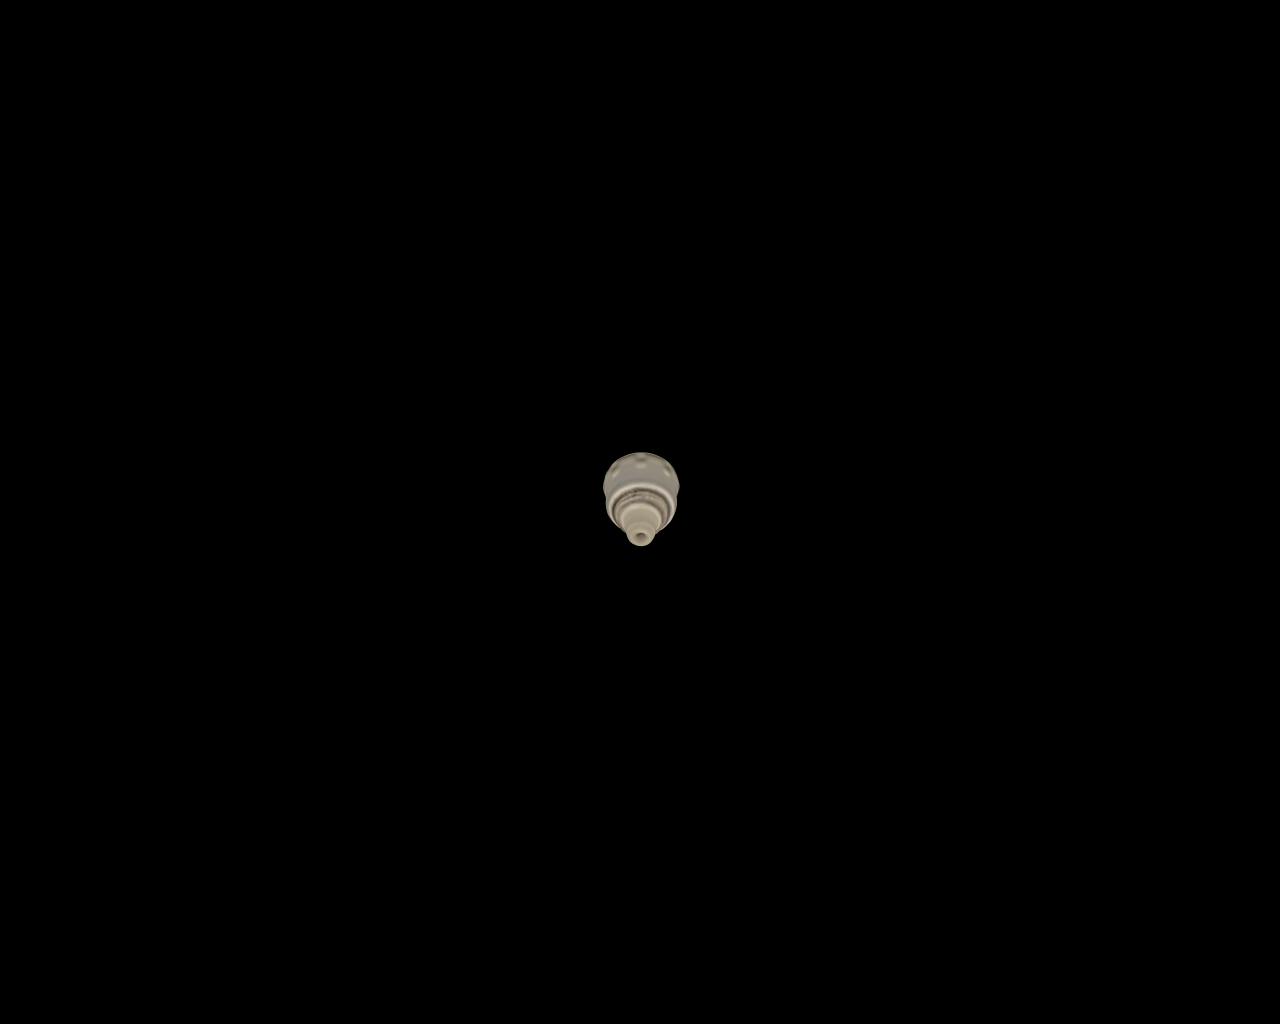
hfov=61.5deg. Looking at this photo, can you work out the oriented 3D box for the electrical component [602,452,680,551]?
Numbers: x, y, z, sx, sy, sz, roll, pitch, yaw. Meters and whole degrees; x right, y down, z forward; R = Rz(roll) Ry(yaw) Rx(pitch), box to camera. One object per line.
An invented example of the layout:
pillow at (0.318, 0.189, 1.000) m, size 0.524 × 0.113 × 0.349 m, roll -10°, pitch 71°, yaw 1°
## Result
electrical component at (0.001, -0.003, 0.650) m, size 0.048 × 0.048 × 0.062 m, roll 0°, pitch 37°, yaw 0°
